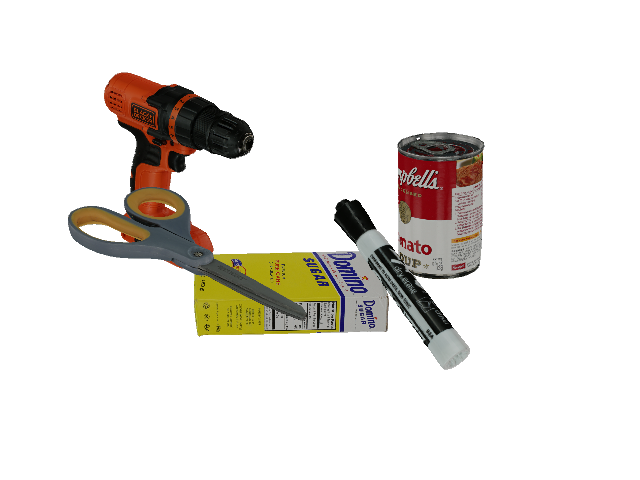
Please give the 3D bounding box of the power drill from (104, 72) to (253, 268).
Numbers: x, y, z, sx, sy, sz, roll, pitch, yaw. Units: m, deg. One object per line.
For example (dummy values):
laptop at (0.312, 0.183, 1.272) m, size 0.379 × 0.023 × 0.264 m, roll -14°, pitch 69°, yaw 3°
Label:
power drill at (-0.147, -0.068, 1.109) m, size 0.185 × 0.188 × 0.057 m, roll 26°, pitch 35°, yaw 30°

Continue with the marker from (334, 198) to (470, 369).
marker at (0.044, 0.022, 0.615) m, size 0.020 × 0.121 × 0.020 m, roll -27°, pitch -28°, yaw -16°

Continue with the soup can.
soup can at (0.095, -0.028, 0.852) m, size 0.068 × 0.102 × 0.068 m, roll -2°, pitch 22°, yaw 0°

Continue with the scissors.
scissors at (-0.082, 0.003, 0.751) m, size 0.202 × 0.016 × 0.096 m, roll 16°, pitch 34°, yaw 19°

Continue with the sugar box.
sugar box at (-0.029, 0.048, 0.998) m, size 0.176 × 0.048 × 0.093 m, roll -4°, pitch 27°, yaw -4°
